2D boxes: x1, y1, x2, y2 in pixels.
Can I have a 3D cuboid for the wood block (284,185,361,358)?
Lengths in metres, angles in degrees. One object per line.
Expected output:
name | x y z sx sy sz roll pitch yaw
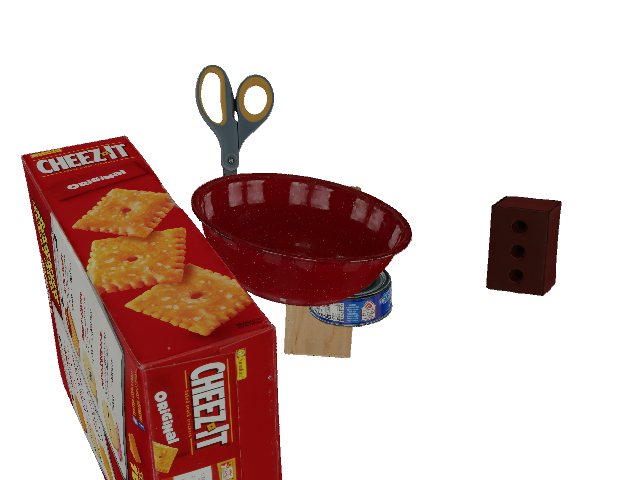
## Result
wood block | 0.002 0.038 1.387 0.090 0.206 0.091 3 23 0

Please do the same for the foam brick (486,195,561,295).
foam brick | 0.179 0.004 0.939 0.053 0.078 0.051 7 16 23

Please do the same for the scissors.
scissors | -0.082 -0.098 1.169 0.096 0.202 0.016 -14 -3 -17

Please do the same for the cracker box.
cracker box | -0.091 0.062 0.570 0.072 0.164 0.214 -15 35 -21

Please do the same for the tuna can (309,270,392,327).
tuna can | 0.030 0.053 1.089 0.086 0.034 0.086 -2 25 1

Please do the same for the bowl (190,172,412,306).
bowl | -0.017 0.004 0.780 0.162 0.055 0.162 9 22 -4
